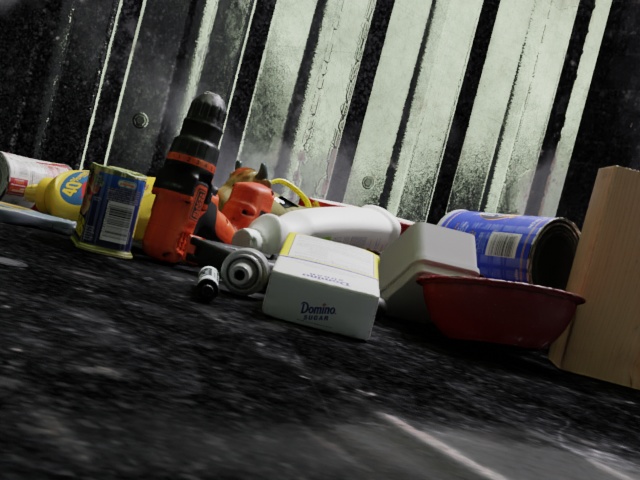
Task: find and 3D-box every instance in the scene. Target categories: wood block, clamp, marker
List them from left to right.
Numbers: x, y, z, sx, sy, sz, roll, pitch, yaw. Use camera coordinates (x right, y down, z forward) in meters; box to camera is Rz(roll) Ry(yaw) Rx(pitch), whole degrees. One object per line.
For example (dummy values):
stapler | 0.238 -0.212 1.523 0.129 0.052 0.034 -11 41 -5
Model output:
marker | -0.096 0.037 0.916 0.020 0.020 0.121 14 2 -6
clamp | -0.037 0.035 1.109 0.210 0.036 0.164 16 3 -2
wood block | 0.305 0.037 1.075 0.091 0.206 0.090 14 2 3

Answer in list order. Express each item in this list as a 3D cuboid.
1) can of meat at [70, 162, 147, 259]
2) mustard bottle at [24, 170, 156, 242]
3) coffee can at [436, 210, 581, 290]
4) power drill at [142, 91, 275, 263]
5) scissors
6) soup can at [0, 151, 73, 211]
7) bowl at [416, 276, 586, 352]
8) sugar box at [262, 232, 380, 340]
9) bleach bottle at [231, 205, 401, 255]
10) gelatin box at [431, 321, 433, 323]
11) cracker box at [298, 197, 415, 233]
can of meat | -0.212 -0.031 1.074 0.057 0.084 0.102 13 3 -18
mustard bottle | -0.245 -0.042 1.205 0.192 0.058 0.096 7 34 15
coffee can | 0.204 0.022 1.171 0.102 0.103 0.141 12 -4 -42
power drill | -0.116 -0.051 1.169 0.057 0.184 0.187 16 -7 25
scissors | -0.283 -0.016 1.127 0.202 0.016 0.096 15 4 13
soup can | -0.352 -0.066 1.279 0.069 0.068 0.102 16 3 38
bowl | 0.168 0.073 1.016 0.162 0.055 0.162 7 -8 1
sugar box | 0.004 0.038 0.948 0.093 0.048 0.176 14 13 1
bleach bottle | -0.008 0.002 1.246 0.068 0.103 0.250 33 16 33
gelatin box | 0.164 0.088 1.179 0.073 0.030 0.089 15 2 -16
cracker box | 0.070 -0.005 1.511 0.164 0.072 0.214 12 3 -20
